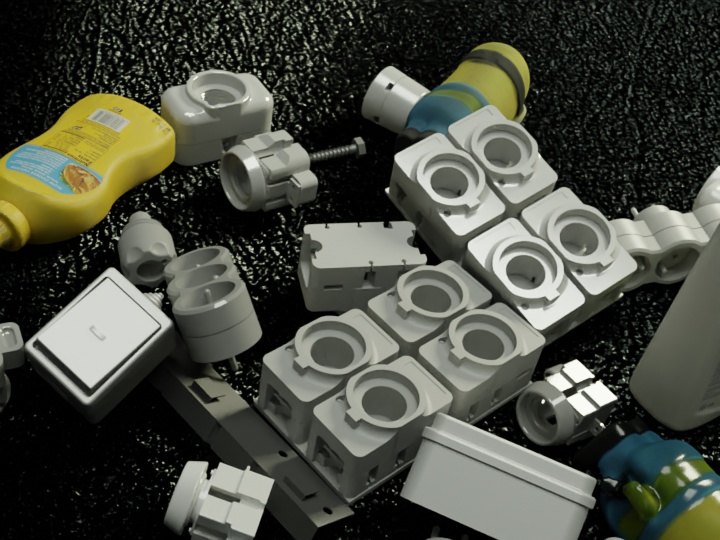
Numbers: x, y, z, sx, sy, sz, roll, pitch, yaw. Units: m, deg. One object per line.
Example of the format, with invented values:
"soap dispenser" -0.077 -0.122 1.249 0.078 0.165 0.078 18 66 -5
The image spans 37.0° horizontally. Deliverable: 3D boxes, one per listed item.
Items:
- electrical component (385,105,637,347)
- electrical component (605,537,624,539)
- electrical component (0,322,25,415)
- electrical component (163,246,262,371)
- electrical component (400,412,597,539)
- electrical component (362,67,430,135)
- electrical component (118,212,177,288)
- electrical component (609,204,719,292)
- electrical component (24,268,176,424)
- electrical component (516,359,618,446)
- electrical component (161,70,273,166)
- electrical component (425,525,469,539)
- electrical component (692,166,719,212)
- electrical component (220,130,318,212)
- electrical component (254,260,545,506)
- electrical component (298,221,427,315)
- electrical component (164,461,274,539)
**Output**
"electrical component" 0.119 -0.036 0.864 0.105 0.060 0.186 -30 67 -20
"electrical component" 0.151 0.200 0.674 0.055 0.045 0.045 -24 53 -32
"electrical component" -0.264 0.070 0.714 0.078 0.057 0.058 -11 47 -23
"electrical component" -0.102 0.037 0.773 0.052 0.073 0.138 -20 20 -8
"electrical component" 0.089 0.139 0.689 0.113 0.078 0.057 22 82 11
"electrical component" 0.036 -0.158 1.025 0.047 0.055 0.055 32 47 16
"electrical component" -0.168 -0.020 0.841 0.043 0.043 0.062 -5 44 -17
"electrical component" 0.258 -0.030 0.927 0.138 0.052 0.073 -9 46 -9
"electrical component" -0.169 0.046 0.728 0.062 0.061 0.096 41 69 9
"electrical component" 0.147 0.099 0.780 0.055 0.048 0.066 -16 48 -37
"electrical component" -0.128 -0.139 0.964 0.095 0.059 0.053 -17 50 -27
"electrical component" 0.049 0.192 0.661 0.077 0.043 0.079 16 43 5
"electrical component" 0.346 -0.060 0.985 0.059 0.053 0.095 37 49 25
"electrical component" -0.082 -0.082 0.915 0.057 0.058 0.078 -20 51 -33
"electrical component" 0.032 0.071 0.774 0.186 0.060 0.105 -26 55 -34
"electrical component" 0.000 0.000 0.846 0.089 0.055 0.050 -3 45 -15
"electrical component" -0.090 0.149 0.677 0.055 0.048 0.066 20 43 -1
